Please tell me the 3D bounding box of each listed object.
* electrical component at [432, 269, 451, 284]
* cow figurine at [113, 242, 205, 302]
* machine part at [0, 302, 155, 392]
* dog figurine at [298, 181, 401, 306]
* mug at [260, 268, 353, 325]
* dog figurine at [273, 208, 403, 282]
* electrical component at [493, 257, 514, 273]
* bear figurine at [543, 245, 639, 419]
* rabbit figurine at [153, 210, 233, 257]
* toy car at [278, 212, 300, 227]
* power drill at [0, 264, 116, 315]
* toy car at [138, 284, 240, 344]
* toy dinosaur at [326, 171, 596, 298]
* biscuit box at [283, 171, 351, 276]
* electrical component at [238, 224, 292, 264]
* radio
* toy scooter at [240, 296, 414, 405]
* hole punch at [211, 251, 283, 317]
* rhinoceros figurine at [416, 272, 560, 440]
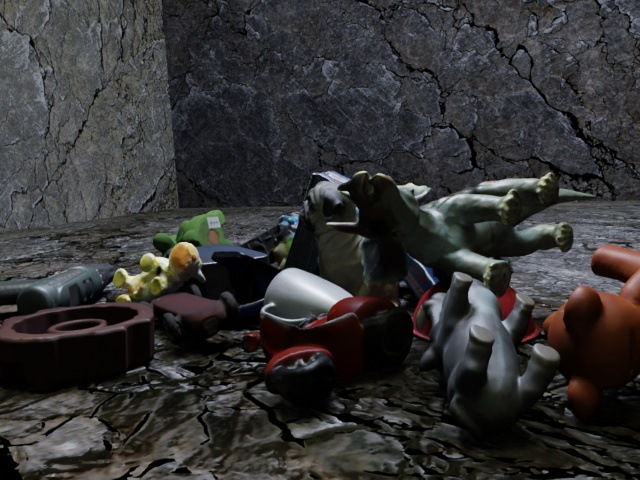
[{"bbox_3d":[0.179,0.040,0.698,0.063,0.021,0.094,-2,8,6],"label":"electrical component"},{"bbox_3d":[-0.232,0.057,0.829,0.167,0.068,0.098,-25,-17,26],"label":"cow figurine"},{"bbox_3d":[-0.275,0.114,0.615,0.179,0.056,0.179,-2,6,0],"label":"machine part"},{"bbox_3d":[0.051,0.011,0.758,0.121,0.190,0.172,1,7,26],"label":"dog figurine"},{"bbox_3d":[-0.011,0.085,0.651,0.107,0.080,0.109,13,11,35],"label":"mug"},{"bbox_3d":[0.016,0.039,0.927,0.219,0.191,0.108,-35,-13,23],"label":"dog figurine"},{"bbox_3d":[0.235,0.060,0.826,0.119,0.048,0.075,-42,-6,15],"label":"electrical component"},{"bbox_3d":[0.262,0.076,0.488,0.196,0.120,0.132,-12,7,-23],"label":"bear figurine"},{"bbox_3d":[-0.312,0.019,1.257,0.170,0.121,0.159,-20,4,35],"label":"rabbit figurine"},{"bbox_3d":[-0.027,0.003,1.221,0.162,0.109,0.103,6,22,8],"label":"toy car"},{"bbox_3d":[-0.474,0.082,0.893,0.207,0.086,0.232,4,10,-4],"label":"power drill"},{"bbox_3d":[-0.177,0.097,0.706,0.089,0.053,0.202,-23,11,-30],"label":"toy car"},{"bbox_3d":[0.183,-0.020,0.666,0.192,0.131,0.405,9,12,43],"label":"toy dinosaur"},{"bbox_3d":[-0.002,-0.002,0.827,0.063,0.202,0.059,30,24,24],"label":"biscuit box"},{"bbox_3d":[-0.112,0.021,1.095,0.134,0.058,0.115,-29,-6,11],"label":"electrical component"},{"bbox_3d":[-0.188,0.056,0.963,0.131,0.073,0.230,-8,7,-29],"label":"radio"},{"bbox_3d":[-0.002,0.102,0.544,0.135,0.075,0.184,5,15,45],"label":"toy scooter"},{"bbox_3d":[-0.102,0.075,0.780,0.115,0.092,0.142,22,-16,-29],"label":"hole punch"},{"bbox_3d":[0.134,0.092,0.469,0.073,0.112,0.190,14,19,-3],"label":"rhinoceros figurine"}]
